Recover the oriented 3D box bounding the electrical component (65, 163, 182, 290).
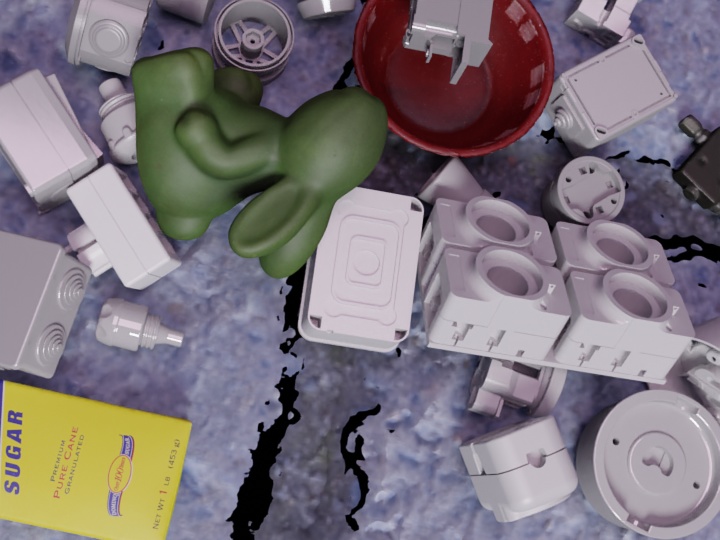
[{"bbox_3d":[-0.186,-0.020,0.782,0.076,0.047,0.083,-33,86,-1],"label":"electrical component"}]

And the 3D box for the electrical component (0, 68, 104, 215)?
[{"bbox_3d":[-0.233,-0.100,0.781,0.061,0.061,0.096,-33,86,-15],"label":"electrical component"}]

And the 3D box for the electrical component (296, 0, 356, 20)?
[{"bbox_3d":[-0.029,-0.229,0.847,0.066,0.048,0.055,-5,100,30],"label":"electrical component"}]

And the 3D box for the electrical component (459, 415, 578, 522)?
[{"bbox_3d":[0.115,0.144,0.777,0.054,0.095,0.059,-19,83,-13],"label":"electrical component"}]

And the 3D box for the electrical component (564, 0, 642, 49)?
[{"bbox_3d":[0.207,-0.223,0.896,0.066,0.048,0.055,29,83,-3],"label":"electrical component"}]

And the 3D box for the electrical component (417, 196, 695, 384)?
[{"bbox_3d":[0.142,0.012,0.794,0.186,0.060,0.105,10,42,-13],"label":"electrical component"}]

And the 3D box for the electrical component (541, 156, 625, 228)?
[{"bbox_3d":[0.175,-0.057,0.855,0.055,0.047,0.055,2,78,-10],"label":"electrical component"}]

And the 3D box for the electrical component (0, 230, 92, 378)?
[{"bbox_3d":[-0.244,0.022,0.745,0.100,0.048,0.099,12,76,21],"label":"electrical component"}]

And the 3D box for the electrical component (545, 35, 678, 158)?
[{"bbox_3d":[0.192,-0.135,0.866,0.096,0.061,0.061,-28,85,-14],"label":"electrical component"}]

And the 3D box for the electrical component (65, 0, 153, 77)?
[{"bbox_3d":[-0.186,-0.186,0.799,0.051,0.080,0.080,16,76,-13],"label":"electrical component"}]

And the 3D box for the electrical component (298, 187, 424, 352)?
[{"bbox_3d":[0.000,0.000,0.806,0.078,0.057,0.113,10,77,-8],"label":"electrical component"}]

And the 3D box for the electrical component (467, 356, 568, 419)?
[{"bbox_3d":[0.121,0.077,0.812,0.057,0.058,0.078,20,76,-3],"label":"electrical component"}]

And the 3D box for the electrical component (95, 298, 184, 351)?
[{"bbox_3d":[-0.159,0.043,0.780,0.061,0.035,0.035,16,76,-9],"label":"electrical component"}]

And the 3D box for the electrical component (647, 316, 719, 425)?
[{"bbox_3d":[0.275,0.085,0.821,0.064,0.099,0.099,-25,84,-20],"label":"electrical component"}]

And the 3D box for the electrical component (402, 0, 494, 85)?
[{"bbox_3d":[0.067,-0.187,0.805,0.064,0.042,0.081,10,76,-7],"label":"electrical component"}]

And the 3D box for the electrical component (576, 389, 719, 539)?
[{"bbox_3d":[0.216,0.147,0.814,0.108,0.060,0.108,2,78,-10],"label":"electrical component"}]

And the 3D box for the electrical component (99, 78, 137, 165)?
[{"bbox_3d":[-0.174,-0.113,0.804,0.048,0.048,0.062,-26,78,-14],"label":"electrical component"}]

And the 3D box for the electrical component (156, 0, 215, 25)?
[{"bbox_3d":[-0.101,-0.254,0.841,0.074,0.052,0.138,19,76,-6],"label":"electrical component"}]

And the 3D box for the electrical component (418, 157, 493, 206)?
[{"bbox_3d":[0.083,-0.053,0.841,0.065,0.044,0.044,41,75,-5],"label":"electrical component"}]
